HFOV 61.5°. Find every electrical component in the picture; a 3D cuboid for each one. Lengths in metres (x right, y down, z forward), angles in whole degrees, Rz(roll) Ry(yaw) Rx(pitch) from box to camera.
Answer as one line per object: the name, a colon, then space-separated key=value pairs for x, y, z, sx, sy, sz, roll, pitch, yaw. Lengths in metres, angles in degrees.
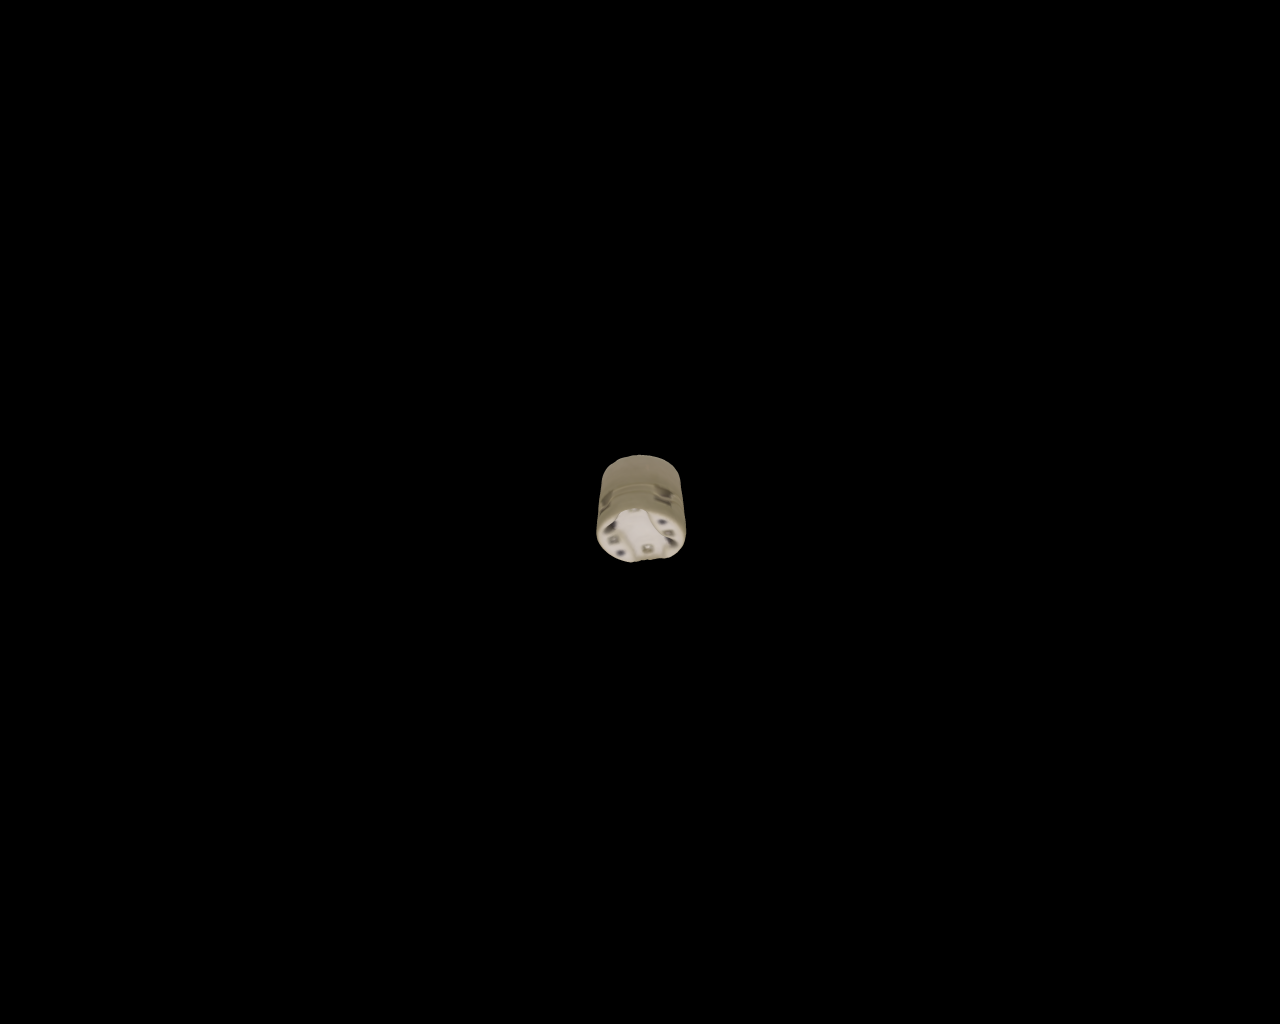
electrical component: x=0.001 y=-0.003 z=0.650 sx=0.055 sy=0.047 sz=0.055 roll=0 pitch=-38 yaw=0
